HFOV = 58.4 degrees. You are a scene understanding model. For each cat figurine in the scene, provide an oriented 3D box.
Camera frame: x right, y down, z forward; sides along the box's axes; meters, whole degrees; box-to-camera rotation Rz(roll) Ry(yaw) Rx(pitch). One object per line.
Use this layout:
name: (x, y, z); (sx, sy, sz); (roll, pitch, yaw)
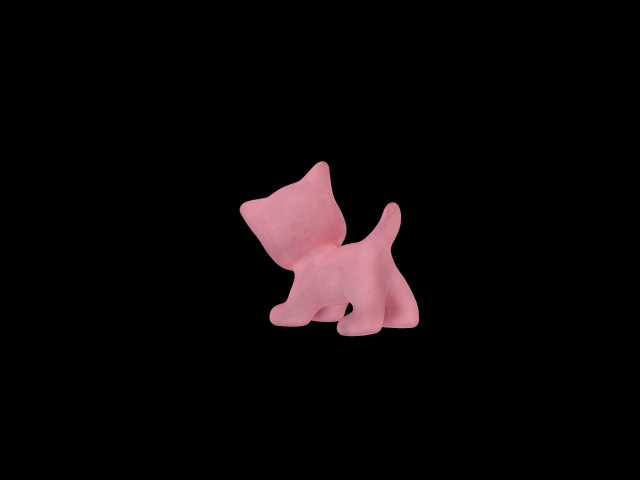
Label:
cat figurine: (0.004, 0.001, 0.400); (0.127, 0.118, 0.067); (0, 0, 40)
